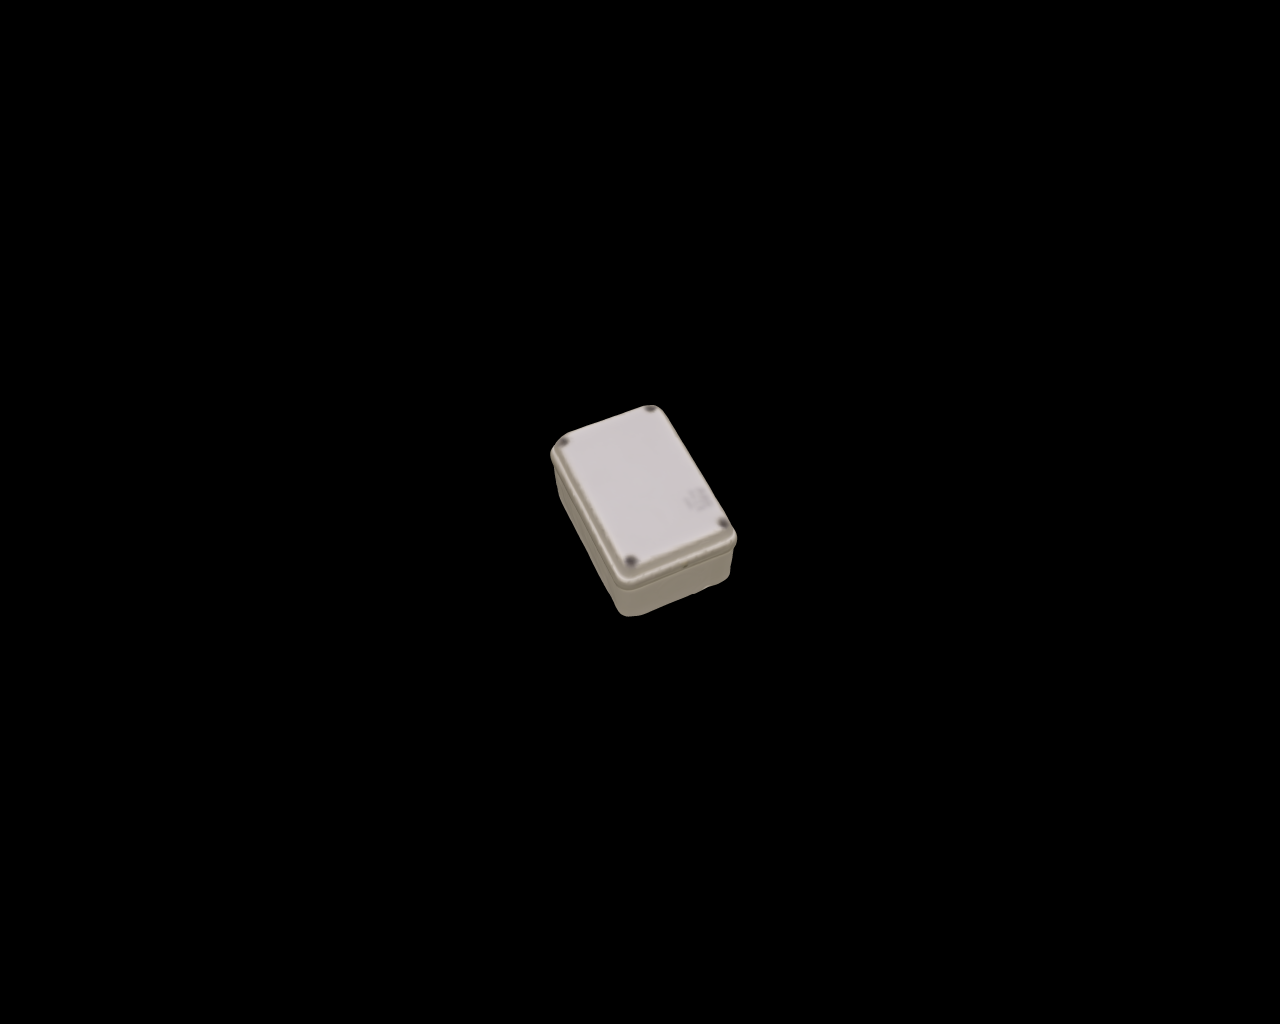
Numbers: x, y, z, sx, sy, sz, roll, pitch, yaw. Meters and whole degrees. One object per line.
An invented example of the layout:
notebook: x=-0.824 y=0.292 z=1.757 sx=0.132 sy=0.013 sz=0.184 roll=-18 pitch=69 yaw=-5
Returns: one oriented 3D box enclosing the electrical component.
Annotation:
electrical component: x=0.001 y=-0.003 z=0.650 sx=0.078 sy=0.113 sz=0.057 roll=-21 pitch=-32 yaw=-14
